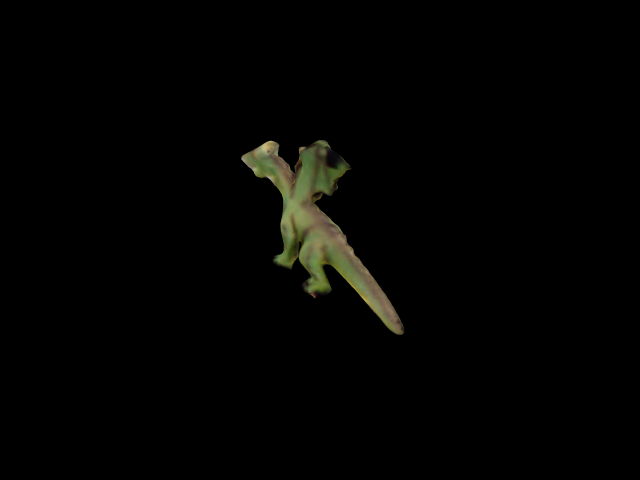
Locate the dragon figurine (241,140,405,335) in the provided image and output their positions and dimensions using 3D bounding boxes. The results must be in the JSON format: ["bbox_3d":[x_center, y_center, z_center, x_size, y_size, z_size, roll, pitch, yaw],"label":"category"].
[{"bbox_3d":[0.003,-0.043,0.850,0.123,0.237,0.415,-28,45,-32],"label":"dragon figurine"}]
